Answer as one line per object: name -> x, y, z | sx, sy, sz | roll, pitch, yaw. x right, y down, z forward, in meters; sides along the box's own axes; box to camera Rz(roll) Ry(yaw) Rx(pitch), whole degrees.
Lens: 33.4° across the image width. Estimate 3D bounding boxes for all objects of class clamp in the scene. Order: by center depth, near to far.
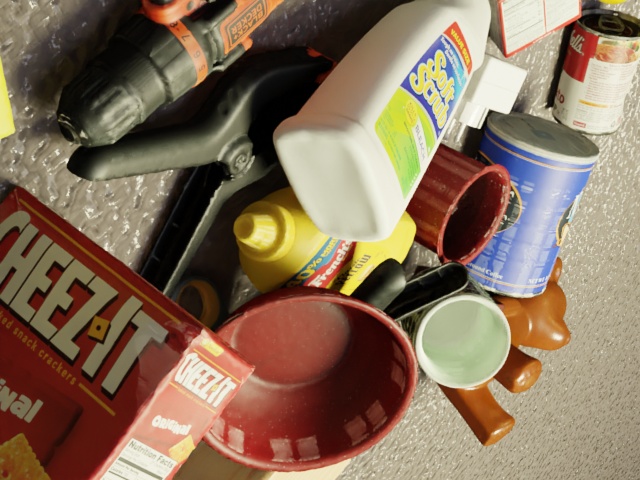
clamp -> -0.068, -0.060, 0.673 | 0.209, 0.036, 0.164 | -48, 155, -17
clamp -> 0.035, 0.061, 0.829 | 0.120, 0.039, 0.172 | 4, 148, -47

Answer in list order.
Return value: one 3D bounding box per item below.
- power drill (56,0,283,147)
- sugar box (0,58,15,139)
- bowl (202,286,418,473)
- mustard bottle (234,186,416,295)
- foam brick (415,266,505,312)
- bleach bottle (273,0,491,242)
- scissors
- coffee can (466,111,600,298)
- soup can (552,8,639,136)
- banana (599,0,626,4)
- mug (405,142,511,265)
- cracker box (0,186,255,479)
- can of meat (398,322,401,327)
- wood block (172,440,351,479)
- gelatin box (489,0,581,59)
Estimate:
power drill -> -0.081, -0.156, 0.546 | 0.184, 0.057, 0.188 | -48, 156, -25
sugar box -> -0.194, -0.111, 0.459 | 0.093, 0.048, 0.176 | -32, 141, -33
bowl -> -0.015, 0.087, 0.747 | 0.162, 0.055, 0.162 | -4, 125, -6
mustard bottle -> -0.005, 0.001, 0.773 | 0.096, 0.058, 0.191 | -45, 156, 16
foam brick -> 0.122, 0.065, 0.998 | 0.051, 0.078, 0.053 | 11, 108, -54
bleach bottle -> 0.061, -0.117, 0.739 | 0.250, 0.068, 0.102 | -58, 139, -35
scissors -> -0.063, 0.056, 0.796 | 0.201, 0.016, 0.096 | -31, 120, -58
coffee can -> 0.180, -0.033, 0.968 | 0.102, 0.103, 0.140 | -13, 127, -48
soup can -> 0.263, -0.158, 1.006 | 0.068, 0.069, 0.102 | -26, 136, -40
banana -> 0.251, -0.259, 0.940 | 0.197, 0.037, 0.069 | 31, 72, -59
mug -> 0.104, -0.037, 0.883 | 0.117, 0.082, 0.093 | -12, 126, -48
cracker box -> -0.166, 0.100, 0.563 | 0.213, 0.164, 0.072 | -53, 149, -8
can of meat -> 0.025, 0.104, 0.922 | 0.083, 0.058, 0.102 | -42, 144, -20
wood block -> -0.083, 0.210, 0.836 | 0.206, 0.090, 0.090 | -48, 146, -14
gelatin box -> 0.170, -0.195, 0.855 | 0.073, 0.030, 0.089 | -30, 154, 1
